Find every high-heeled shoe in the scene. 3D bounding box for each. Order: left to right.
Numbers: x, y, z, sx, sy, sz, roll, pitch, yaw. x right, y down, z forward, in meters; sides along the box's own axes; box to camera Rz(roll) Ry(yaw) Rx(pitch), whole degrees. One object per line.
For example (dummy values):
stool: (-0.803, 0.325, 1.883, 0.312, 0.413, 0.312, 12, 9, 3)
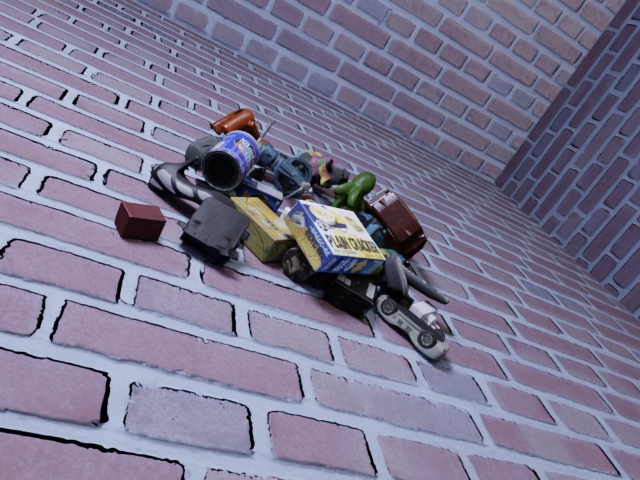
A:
high-heeled shoe: (-0.282, -0.073, 1.206, 0.248, 0.145, 0.086, 60, 16, 1)

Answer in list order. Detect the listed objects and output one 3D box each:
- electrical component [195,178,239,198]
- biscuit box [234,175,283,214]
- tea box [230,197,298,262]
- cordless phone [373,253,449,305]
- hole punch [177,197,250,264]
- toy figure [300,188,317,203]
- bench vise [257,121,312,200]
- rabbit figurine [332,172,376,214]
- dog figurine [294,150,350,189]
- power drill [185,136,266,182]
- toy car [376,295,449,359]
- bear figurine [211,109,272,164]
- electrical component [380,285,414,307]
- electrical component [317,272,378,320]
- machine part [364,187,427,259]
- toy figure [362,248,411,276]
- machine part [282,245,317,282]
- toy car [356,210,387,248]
electrical component: (-0.251, -0.105, 1.302, 0.119, 0.047, 0.075, 16, 26, -30)
biscuit box: (-0.198, -0.130, 1.400, 0.202, 0.062, 0.059, 24, 24, -16)
tea box: (-0.140, -0.026, 1.252, 0.170, 0.068, 0.098, 42, 25, 28)
cordless phone: (0.231, 0.113, 1.313, 0.184, 0.088, 0.146, 31, 6, 11)
hole punch: (-0.222, -0.008, 1.116, 0.142, 0.092, 0.116, 33, 49, -5)
toy figure: (-0.034, -0.099, 1.541, 0.058, 0.064, 0.155, 15, 27, -13)
bench vise: (-0.098, -0.205, 1.565, 0.223, 0.129, 0.241, 52, -3, -34)
rabbit figurine: (0.100, -0.139, 1.650, 0.121, 0.170, 0.159, 40, 23, 21)
dog figurine: (-0.003, -0.221, 1.695, 0.192, 0.108, 0.219, 19, 6, -3)
power drill: (-0.255, -0.224, 1.506, 0.207, 0.086, 0.232, 39, 23, 8)
toy car: (0.212, 0.197, 1.246, 0.202, 0.056, 0.073, 39, 17, 27)
bear figurine: (-0.227, -0.303, 1.672, 0.120, 0.132, 0.195, 26, -33, 53)
electrical component: (0.200, 0.137, 1.398, 0.094, 0.021, 0.063, 37, 23, 15)
electrical component: (0.062, 0.111, 1.235, 0.134, 0.058, 0.115, 32, 20, 2)
machine part: (0.220, -0.043, 1.569, 0.201, 0.087, 0.201, 55, -5, 14)
toy figure: (0.151, 0.058, 1.430, 0.180, 0.082, 0.089, 4, 15, -35)
machine part: (-0.019, 0.040, 1.257, 0.079, 0.079, 0.243, 36, 23, 12)
toy car: (0.131, -0.010, 1.536, 0.102, 0.109, 0.162, 49, 3, -23)
